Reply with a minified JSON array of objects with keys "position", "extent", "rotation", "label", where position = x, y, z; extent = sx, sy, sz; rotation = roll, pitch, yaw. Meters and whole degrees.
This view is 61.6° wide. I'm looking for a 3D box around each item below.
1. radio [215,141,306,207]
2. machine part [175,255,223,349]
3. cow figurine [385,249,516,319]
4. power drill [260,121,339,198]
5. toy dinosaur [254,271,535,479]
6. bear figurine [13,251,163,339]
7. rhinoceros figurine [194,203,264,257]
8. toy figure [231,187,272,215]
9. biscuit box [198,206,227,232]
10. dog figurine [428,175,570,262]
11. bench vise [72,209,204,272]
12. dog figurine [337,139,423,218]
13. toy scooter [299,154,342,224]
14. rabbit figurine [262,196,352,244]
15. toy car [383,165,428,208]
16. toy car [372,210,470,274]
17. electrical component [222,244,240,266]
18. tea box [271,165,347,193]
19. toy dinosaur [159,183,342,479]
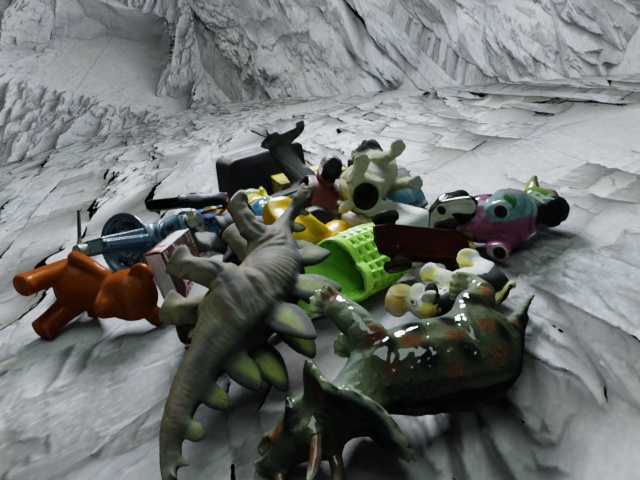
[{"position":[-0.142,-0.164,1.335],"extent":[0.229,0.131,0.073],"rotation":[-24,28,-34],"label":"radio"},{"position":[-0.156,0.088,0.792],"extent":[0.079,0.079,0.243],"rotation":[-8,21,1],"label":"machine part"},{"position":[0.175,0.076,0.720],"extent":[0.167,0.068,0.098],"rotation":[-19,30,-23],"label":"cow figurine"},{"position":[-0.026,-0.158,1.209],"extent":[0.232,0.207,0.086],"rotation":[-24,0,-14],"label":"power drill"},{"position":[0.123,0.126,0.558],"extent":[0.405,0.131,0.192],"rotation":[-11,34,-18],"label":"toy dinosaur"},{"position":[-0.340,0.090,0.813],"extent":[0.196,0.120,0.132],"rotation":[12,33,31],"label":"bear figurine"},{"position":[-0.135,-0.010,0.986],"extent":[0.190,0.112,0.073],"rotation":[-4,35,-25],"label":"rhinoceros figurine"},{"position":[-0.124,-0.051,1.122],"extent":[0.082,0.089,0.180],"rotation":[-13,28,-39],"label":"toy figure"},{"position":[-0.199,-0.026,1.111],"extent":[0.063,0.059,0.203],"rotation":[-23,26,-32],"label":"biscuit box"},{"position":[0.310,-0.047,0.921],"extent":[0.192,0.108,0.219],"rotation":[7,22,41],"label":"dog figurine"},{"position":[-0.336,0.002,0.987],"extent":[0.224,0.128,0.240],"rotation":[-7,2,24],"label":"bench vise"},{"position":[0.077,-0.115,1.012],"extent":[0.172,0.121,0.191],"rotation":[-24,17,-15],"label":"dog figurine"},{"position":[-0.011,-0.077,1.065],"extent":[0.075,0.183,0.135],"rotation":[17,-6,-20],"label":"toy scooter"},{"position":[-0.002,-0.003,0.920],"extent":[0.173,0.121,0.163],"rotation":[-1,17,-36],"label":"rabbit figurine"},{"position":[0.149,-0.112,1.139],"extent":[0.109,0.102,0.162],"rotation":[-18,26,-25],"label":"toy car"},{"position":[0.149,0.008,0.796],"extent":[0.202,0.089,0.053],"rotation":[2,-21,-38],"label":"toy car"},{"position":[-0.107,0.032,0.824],"extent":[0.048,0.074,0.119],"rotation":[-48,26,15],"label":"electrical component"},{"position":[-0.024,-0.133,1.297],"extent":[0.170,0.068,0.098],"rotation":[-15,22,-13],"label":"tea box"},{"position":[-0.090,0.079,0.648],"extent":[0.199,0.105,0.471],"rotation":[22,48,10],"label":"toy dinosaur"}]
